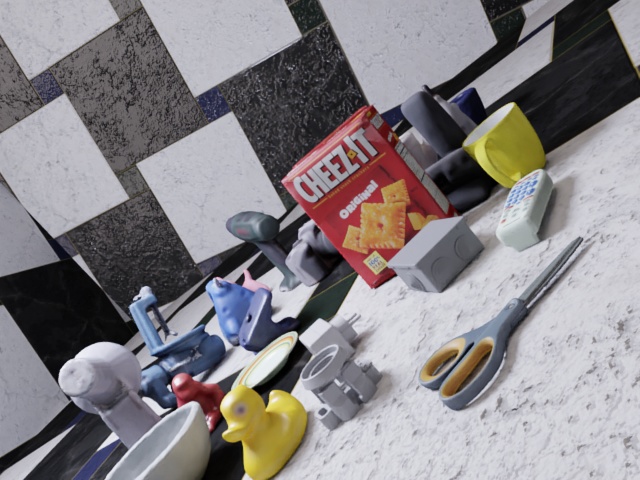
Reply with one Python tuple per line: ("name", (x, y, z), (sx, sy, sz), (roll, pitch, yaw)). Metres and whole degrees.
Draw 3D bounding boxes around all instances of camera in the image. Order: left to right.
("camera", (0.011, 0.004, 1.170), (0.136, 0.101, 0.143), (-29, 14, 51))

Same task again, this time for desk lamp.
("desk lamp", (-0.326, 0.266, 0.929), (0.118, 0.213, 0.203), (-43, 9, -13))

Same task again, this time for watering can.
("watering can", (0.156, -0.171, 1.116), (0.173, 0.194, 0.101), (-40, 9, 6))

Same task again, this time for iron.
("iron", (-0.206, 0.141, 1.274), (0.119, 0.141, 0.258), (-44, 9, -19))

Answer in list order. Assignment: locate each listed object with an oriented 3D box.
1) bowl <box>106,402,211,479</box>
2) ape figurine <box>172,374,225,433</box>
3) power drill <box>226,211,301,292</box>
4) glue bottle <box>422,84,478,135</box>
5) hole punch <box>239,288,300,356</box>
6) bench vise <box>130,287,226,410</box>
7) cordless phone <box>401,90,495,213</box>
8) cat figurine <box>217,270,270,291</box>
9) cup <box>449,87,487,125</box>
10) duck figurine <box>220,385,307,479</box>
("bowl", (-0.193, 0.289, 0.714), (0.167, 0.075, 0.167), (-39, 9, 8))
("ape figurine", (-0.189, 0.242, 0.868), (0.078, 0.092, 0.076), (-43, 10, -18))
("power drill", (-0.121, 0.018, 1.304), (0.076, 0.208, 0.229), (-44, 10, -22))
("glue bottle", (0.239, -0.210, 1.028), (0.037, 0.173, 0.078), (-29, 14, 50))
("hole punch", (-0.102, 0.144, 0.989), (0.101, 0.091, 0.108), (-43, 9, -14))
("bench vise", (-0.310, 0.208, 1.128), (0.121, 0.220, 0.208), (-35, 11, 31))
("cordless phone", (0.168, -0.127, 0.877), (0.147, 0.185, 0.094), (-34, 11, 33))
("cat figurine", (-0.205, 0.127, 1.418), (0.128, 0.118, 0.067), (-47, 11, -34))
("cup", (0.305, -0.253, 1.218), (0.117, 0.095, 0.092), (-33, 12, 39))
("duck figurine", (-0.067, 0.193, 0.618), (0.077, 0.086, 0.105), (-35, 10, 31))
